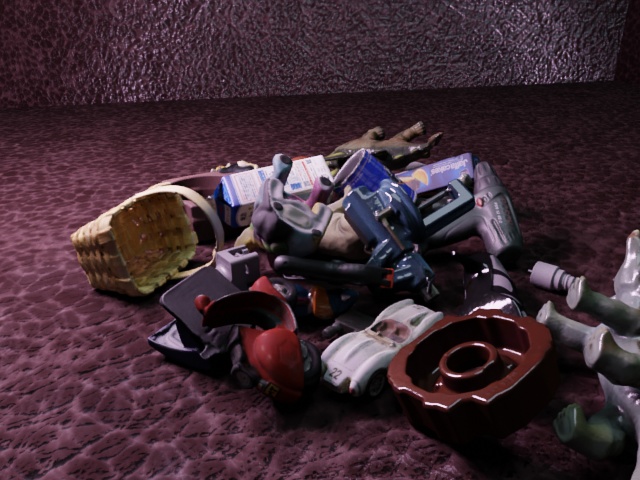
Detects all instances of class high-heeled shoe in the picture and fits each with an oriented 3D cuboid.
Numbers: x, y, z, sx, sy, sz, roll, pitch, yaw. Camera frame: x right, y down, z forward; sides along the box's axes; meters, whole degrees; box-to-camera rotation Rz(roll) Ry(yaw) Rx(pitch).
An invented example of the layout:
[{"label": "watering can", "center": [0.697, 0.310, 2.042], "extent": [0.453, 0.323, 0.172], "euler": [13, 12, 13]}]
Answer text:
[{"label": "high-heeled shoe", "center": [0.261, 0.106, 0.763], "extent": [0.145, 0.086, 0.249], "euler": [29, 31, -37]}]

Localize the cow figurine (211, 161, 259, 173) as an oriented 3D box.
[{"label": "cow figurine", "center": [-0.207, -0.147, 1.283], "extent": [0.168, 0.098, 0.068], "euler": [16, 35, 33]}]

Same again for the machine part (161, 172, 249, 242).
[{"label": "machine part", "center": [-0.237, -0.072, 1.128], "extent": [0.201, 0.087, 0.201], "euler": [-17, 28, -28]}]

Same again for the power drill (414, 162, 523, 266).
[{"label": "power drill", "center": [0.254, -0.045, 0.987], "extent": [0.207, 0.085, 0.232], "euler": [-7, 52, -8]}]

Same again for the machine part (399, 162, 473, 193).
[{"label": "machine part", "center": [0.273, -0.126, 1.240], "extent": [0.079, 0.079, 0.243], "euler": [-18, 28, -34]}]

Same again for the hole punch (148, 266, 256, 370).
[{"label": "hole punch", "center": [-0.153, 0.115, 0.720], "extent": [0.116, 0.092, 0.142], "euler": [38, 32, 9]}]

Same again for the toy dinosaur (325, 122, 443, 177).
[{"label": "toy dinosaur", "center": [0.093, -0.193, 1.272], "extent": [0.198, 0.105, 0.472], "euler": [-28, 14, -35]}]

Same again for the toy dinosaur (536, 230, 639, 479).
[{"label": "toy dinosaur", "center": [0.348, 0.147, 0.571], "extent": [0.192, 0.131, 0.405], "euler": [20, 38, 4]}]

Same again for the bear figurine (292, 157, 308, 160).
[{"label": "bear figurine", "center": [-0.047, -0.090, 1.162], "extent": [0.120, 0.131, 0.196], "euler": [2, 42, 10]}]

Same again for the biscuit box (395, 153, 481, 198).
[{"label": "biscuit box", "center": [0.245, -0.129, 1.158], "extent": [0.203, 0.059, 0.062], "euler": [-15, -15, 36]}]

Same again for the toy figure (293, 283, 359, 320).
[{"label": "toy figure", "center": [-0.022, 0.089, 0.787], "extent": [0.155, 0.057, 0.064], "euler": [4, 30, -1]}]

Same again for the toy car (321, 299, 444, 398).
[{"label": "toy car", "center": [0.081, 0.133, 0.680], "extent": [0.074, 0.056, 0.202], "euler": [21, 31, 40]}]

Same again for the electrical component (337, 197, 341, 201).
[{"label": "electrical component", "center": [0.037, -0.064, 1.125], "extent": [0.045, 0.078, 0.102], "euler": [37, 43, 17]}]

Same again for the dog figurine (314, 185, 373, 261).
[{"label": "dog figurine", "center": [-0.002, -0.001, 0.966], "extent": [0.191, 0.121, 0.172], "euler": [-21, 25, -9]}]

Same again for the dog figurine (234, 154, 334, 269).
[{"label": "dog figurine", "center": [-0.069, -0.011, 0.846], "extent": [0.108, 0.219, 0.191], "euler": [21, 46, -14]}]

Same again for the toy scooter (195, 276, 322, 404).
[{"label": "toy scooter", "center": [-0.080, 0.112, 0.645], "extent": [0.135, 0.075, 0.184], "euler": [9, 39, -28]}]

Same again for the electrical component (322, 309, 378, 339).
[{"label": "electrical component", "center": [0.053, 0.121, 0.753], "extent": [0.063, 0.021, 0.094], "euler": [20, 32, 40]}]

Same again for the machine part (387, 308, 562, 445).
[{"label": "machine part", "center": [0.166, 0.142, 0.583], "extent": [0.179, 0.056, 0.179], "euler": [-23, 17, 7]}]

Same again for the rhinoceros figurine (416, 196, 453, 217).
[{"label": "rhinoceros figurine", "center": [0.271, -0.059, 1.105], "extent": [0.190, 0.073, 0.112], "euler": [-6, 14, -8]}]

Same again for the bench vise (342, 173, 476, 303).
[{"label": "bench vise", "center": [0.159, -0.023, 0.856], "extent": [0.241, 0.128, 0.224], "euler": [-31, 58, -11]}]
